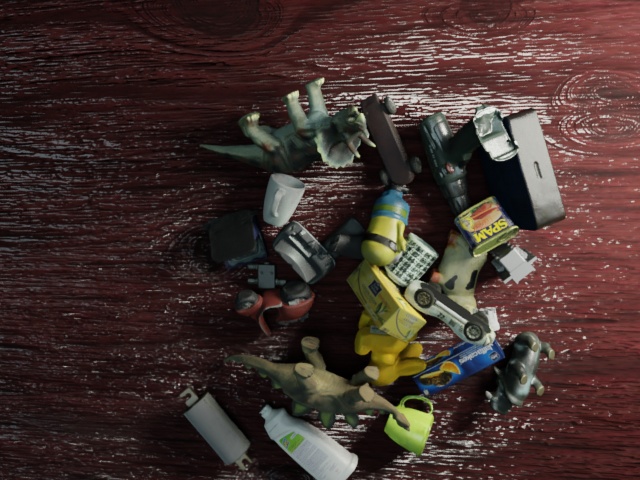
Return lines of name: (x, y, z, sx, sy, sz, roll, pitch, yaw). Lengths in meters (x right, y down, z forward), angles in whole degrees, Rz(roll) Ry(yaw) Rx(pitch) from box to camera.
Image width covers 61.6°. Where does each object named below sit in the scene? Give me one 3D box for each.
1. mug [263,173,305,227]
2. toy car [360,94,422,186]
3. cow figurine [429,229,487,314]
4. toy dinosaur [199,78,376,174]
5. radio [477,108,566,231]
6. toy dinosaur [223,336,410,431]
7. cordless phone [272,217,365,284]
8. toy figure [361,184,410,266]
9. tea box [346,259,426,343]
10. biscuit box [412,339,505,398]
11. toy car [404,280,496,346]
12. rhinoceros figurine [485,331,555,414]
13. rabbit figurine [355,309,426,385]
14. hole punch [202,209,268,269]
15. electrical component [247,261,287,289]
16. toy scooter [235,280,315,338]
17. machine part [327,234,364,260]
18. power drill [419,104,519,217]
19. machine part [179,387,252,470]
mug: (-0.087, -0.080, 1.187, 0.081, 0.109, 0.107, 19, 114, -2)
toy car: (0.147, -0.212, 1.153, 0.089, 0.053, 0.202, -23, 94, 32)
cow figurine: (0.304, 0.088, 1.165, 0.127, 0.085, 0.194, 22, 101, 11)
toy dinosaur: (-0.061, -0.208, 1.149, 0.405, 0.131, 0.192, -19, 106, 32)
radio: (0.397, -0.136, 1.082, 0.073, 0.131, 0.229, -18, 95, -14)
toy dinosaur: (-0.020, 0.324, 1.205, 0.472, 0.105, 0.198, 21, 131, 19)
cordless phone: (-0.003, -0.004, 1.206, 0.184, 0.089, 0.146, -44, 90, 1)
toy figure: (0.140, -0.031, 1.143, 0.089, 0.082, 0.180, 10, 76, 2)
tea box: (0.138, 0.127, 1.139, 0.098, 0.170, 0.068, 30, 106, -39)
biscuit box: (0.306, 0.274, 1.202, 0.203, 0.059, 0.062, -31, 93, 12)
toy car: (0.267, 0.149, 1.104, 0.202, 0.073, 0.056, 35, 113, 16)
rhinoceros figurine: (0.426, 0.288, 1.165, 0.073, 0.112, 0.190, 24, 89, -24)
rabbit figurine: (0.154, 0.253, 1.212, 0.162, 0.122, 0.173, 5, 114, -2)
hole punch: (-0.187, 0.001, 1.230, 0.142, 0.092, 0.116, -17, 65, 13)
electrical component: (-0.124, 0.081, 1.256, 0.094, 0.021, 0.063, 3, 99, 8)
toy scooter: (-0.099, 0.166, 1.238, 0.184, 0.075, 0.135, -8, 121, -3)
machine part: (0.083, 0.013, 1.180, 0.139, 0.039, 0.084, 4, 103, -28)
power drill: (0.297, -0.164, 1.075, 0.086, 0.207, 0.232, -24, 89, -18)
machine part: (-0.250, 0.456, 1.307, 0.079, 0.079, 0.243, -39, 91, 12)
